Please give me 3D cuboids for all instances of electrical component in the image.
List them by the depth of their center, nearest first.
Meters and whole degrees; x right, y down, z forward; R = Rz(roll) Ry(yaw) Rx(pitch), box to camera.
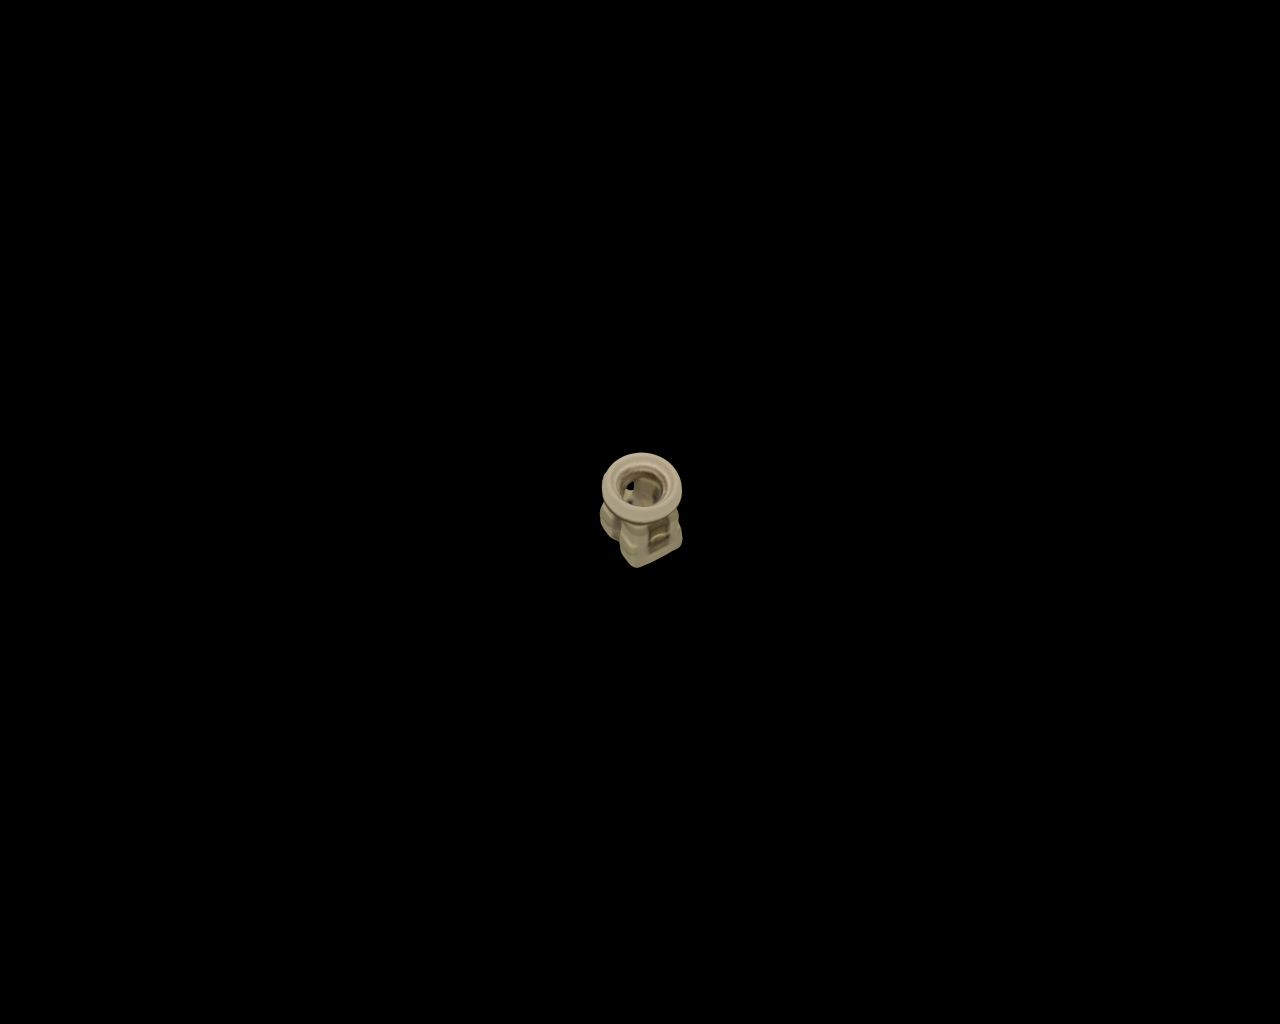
[{"bbox_3d":[0.001,-0.003,0.650,0.048,0.066,0.055,-27,-32,-18],"label":"electrical component"}]
